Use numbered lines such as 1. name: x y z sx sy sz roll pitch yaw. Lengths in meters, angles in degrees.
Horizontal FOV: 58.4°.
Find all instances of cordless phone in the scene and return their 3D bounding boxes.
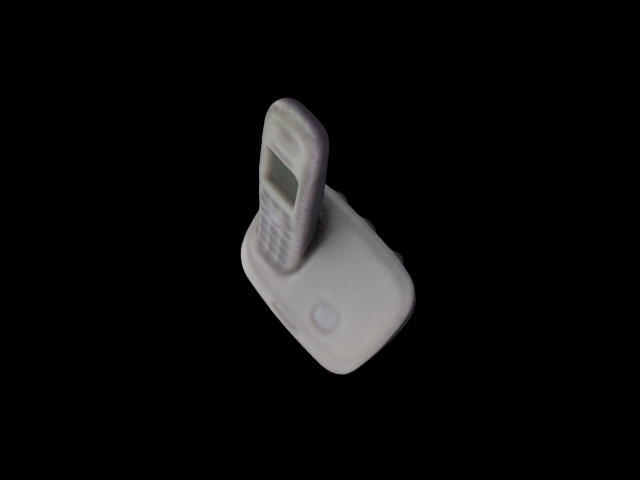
1. cordless phone: 0.004 0.001 0.400 0.094 0.185 0.147 -38 68 -18
